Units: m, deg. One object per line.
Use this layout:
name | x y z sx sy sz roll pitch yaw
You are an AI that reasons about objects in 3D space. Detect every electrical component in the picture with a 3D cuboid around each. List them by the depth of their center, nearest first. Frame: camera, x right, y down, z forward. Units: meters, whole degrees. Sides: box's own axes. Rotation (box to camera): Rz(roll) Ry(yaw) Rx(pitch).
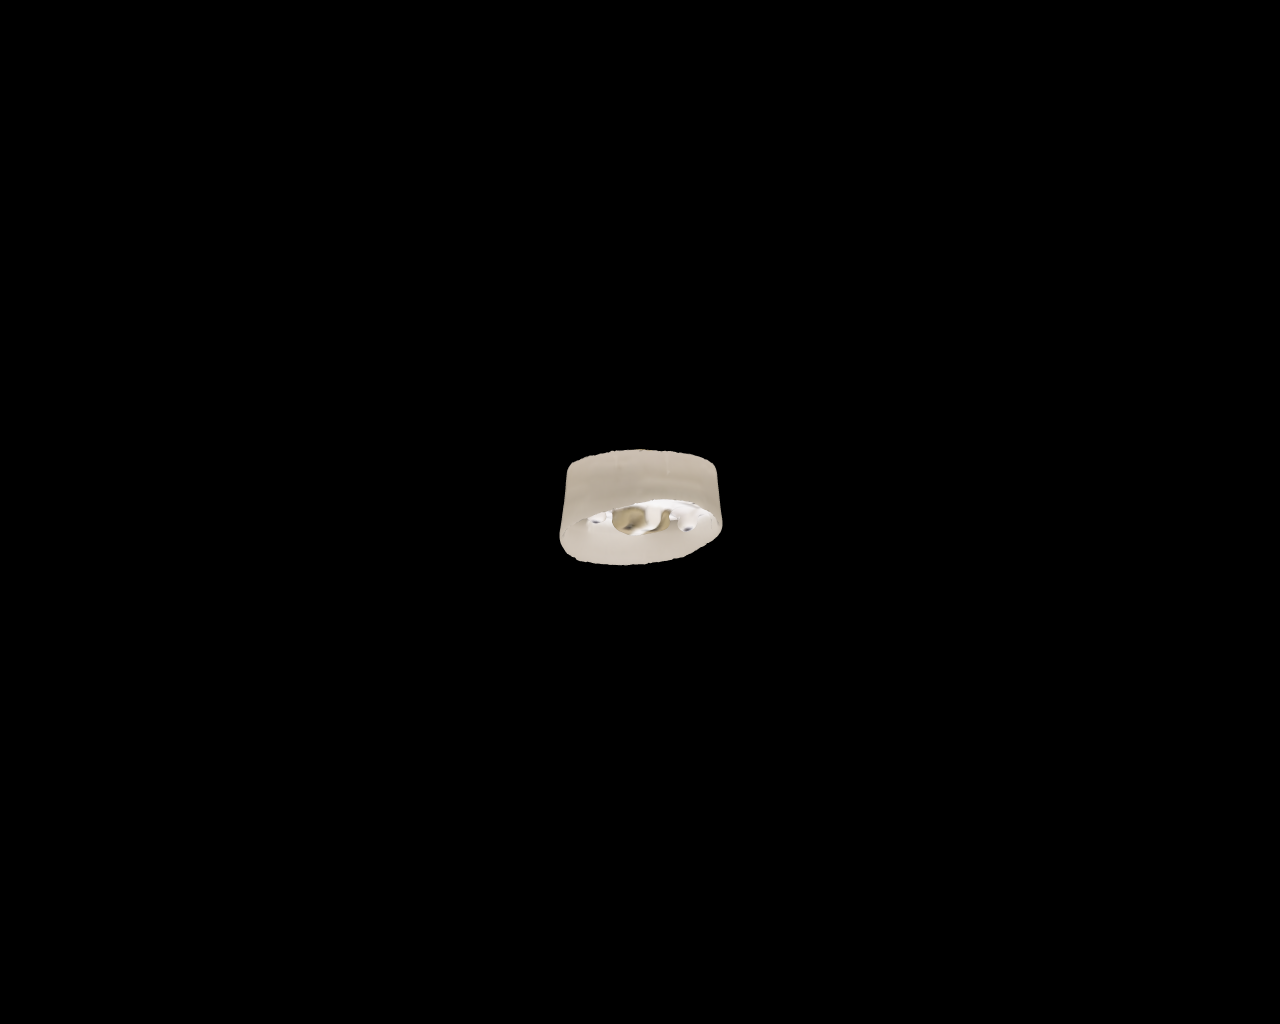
electrical component | 0.001 -0.003 0.650 0.099 0.064 0.099 0 -11 0
